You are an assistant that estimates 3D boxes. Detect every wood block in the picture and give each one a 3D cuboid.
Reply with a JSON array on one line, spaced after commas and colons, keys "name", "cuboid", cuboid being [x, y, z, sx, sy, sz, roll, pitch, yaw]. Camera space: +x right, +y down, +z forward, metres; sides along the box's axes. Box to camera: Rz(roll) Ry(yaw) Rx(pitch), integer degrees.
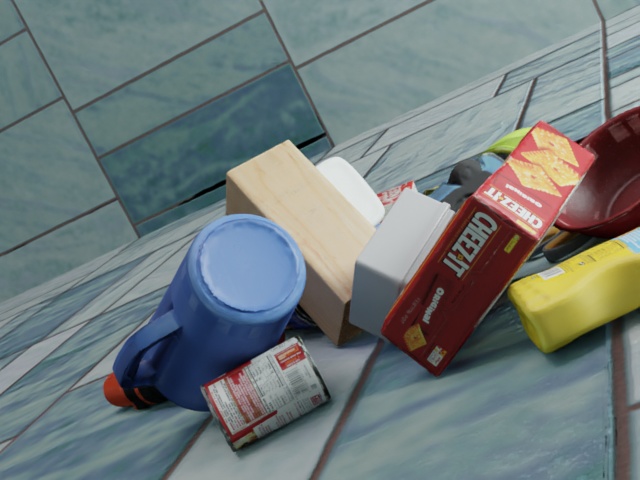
[{"name": "wood block", "cuboid": [-0.007, 0.001, 1.160, 0.090, 0.206, 0.091, -31, -28, -24]}]

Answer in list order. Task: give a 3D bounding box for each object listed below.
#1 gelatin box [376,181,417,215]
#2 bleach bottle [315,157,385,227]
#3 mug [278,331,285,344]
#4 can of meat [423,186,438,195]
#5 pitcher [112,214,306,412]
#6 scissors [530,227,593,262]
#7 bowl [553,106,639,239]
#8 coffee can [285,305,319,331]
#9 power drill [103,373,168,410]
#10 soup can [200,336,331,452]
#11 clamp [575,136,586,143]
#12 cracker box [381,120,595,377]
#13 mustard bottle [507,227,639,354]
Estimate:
[{"name": "gelatin box", "cuboid": [0.093, -0.047, 1.418, 0.073, 0.030, 0.089, -20, 12, 13]}, {"name": "bleach bottle", "cuboid": [-0.013, -0.005, 1.342, 0.068, 0.102, 0.251, -34, -8, -31]}, {"name": "mug", "cuboid": [-0.101, 0.116, 1.206, 0.117, 0.093, 0.082, -39, 19, -28]}, {"name": "can of meat", "cuboid": [0.200, -0.060, 1.422, 0.083, 0.057, 0.102, -27, 9, -17]}, {"name": "pitcher", "cuboid": [-0.102, 0.075, 1.030, 0.243, 0.145, 0.149, 122, 170, -61]}, {"name": "scissors", "cuboid": [0.282, -0.025, 1.124, 0.096, 0.016, 0.201, -16, 14, 49]}, {"name": "bowl", "cuboid": [0.297, -0.055, 1.024, 0.162, 0.055, 0.162, -40, 24, 21]}, {"name": "coffee can", "cuboid": [-0.035, 0.058, 1.281, 0.102, 0.103, 0.141, -33, 11, -32]}, {"name": "power drill", "cuboid": [-0.163, 0.140, 1.326, 0.187, 0.057, 0.185, -34, 11, -38]}, {"name": "soup can", "cuboid": [-0.049, 0.140, 0.976, 0.102, 0.068, 0.068, -28, 9, -6]}, {"name": "clamp", "cuboid": [0.301, -0.104, 1.359, 0.164, 0.036, 0.210, -21, -1, -27]}, {"name": "cracker box", "cuboid": [0.152, 0.001, 0.947, 0.213, 0.072, 0.164, -40, -17, -56]}, {"name": "mustard bottle", "cuboid": [0.245, 0.021, 0.833, 0.191, 0.058, 0.096, -27, 4, 4]}]
